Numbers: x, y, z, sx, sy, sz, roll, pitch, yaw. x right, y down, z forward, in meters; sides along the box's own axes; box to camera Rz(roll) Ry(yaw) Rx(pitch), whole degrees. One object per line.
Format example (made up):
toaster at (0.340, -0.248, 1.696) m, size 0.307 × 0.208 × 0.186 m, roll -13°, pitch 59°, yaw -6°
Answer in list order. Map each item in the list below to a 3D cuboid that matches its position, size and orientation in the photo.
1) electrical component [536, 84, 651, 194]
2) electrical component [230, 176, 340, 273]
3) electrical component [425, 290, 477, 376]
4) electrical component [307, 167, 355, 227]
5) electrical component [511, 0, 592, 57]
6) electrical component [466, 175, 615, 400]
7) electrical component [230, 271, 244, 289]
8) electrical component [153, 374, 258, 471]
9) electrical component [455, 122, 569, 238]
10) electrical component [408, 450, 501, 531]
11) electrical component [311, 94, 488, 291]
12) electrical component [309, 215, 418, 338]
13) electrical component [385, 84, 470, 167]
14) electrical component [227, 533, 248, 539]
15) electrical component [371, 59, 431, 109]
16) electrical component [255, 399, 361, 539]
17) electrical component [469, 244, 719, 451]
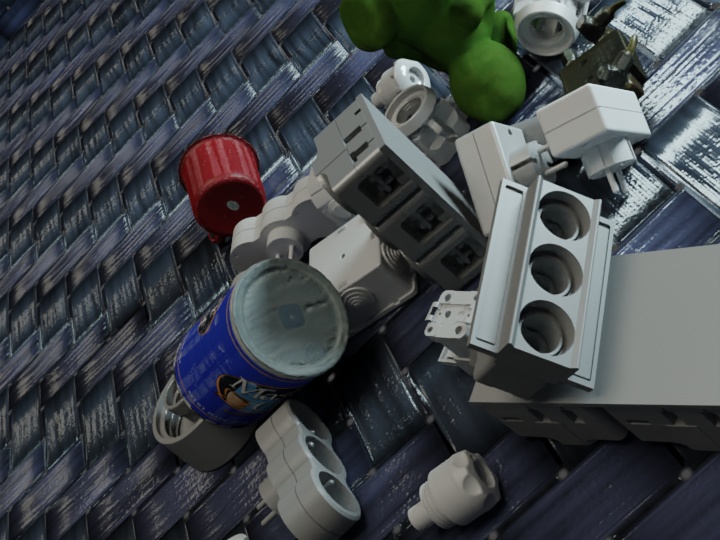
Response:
electrical component at (0.181, -0.091, 0.797) m, size 0.047 × 0.083 × 0.075 m, roll -26°, pitch 78°, yaw 35°
electrical component at (-0.074, -0.031, 1.066) m, size 0.138 × 0.052 × 0.073 m, roll -32°, pitch 37°, yaw 29°
electrical component at (0.085, 0.046, 0.780) m, size 0.081 × 0.064 × 0.042 m, roll 0°, pitch 59°, yaw 51°
electrical component at (-0.007, -0.083, 1.010) m, size 0.051 × 0.080 × 0.080 m, roll -31°, pitch 37°, yaw 38°
electrical component at (0.169, -0.228, 0.954) m, size 0.078 × 0.058 × 0.057 m, roll -18°, pitch 43°, yaw 41°
electrical component at (0.108, 0.013, 0.661) m, size 0.063 × 0.079 × 0.121 m, roll 123°, pitch 165°, yaw -57°
electrical component at (-0.090, 0.031, 1.033) m, size 0.079 × 0.044 × 0.077 m, roll -35°, pitch 36°, yaw 25°
electrical component at (-0.146, 0.124, 0.995) m, size 0.108 × 0.060 × 0.108 m, roll -33°, pitch 36°, yaw 28°
electrical component at (0.126, -0.076, 0.832) m, size 0.076 × 0.047 × 0.083 m, roll -26°, pitch 72°, yaw 35°
electrical component at (0.060, 0.153, 0.725) m, size 0.062 × 0.043 × 0.043 m, roll -40°, pitch 34°, yaw 22°
electrical component at (0.035, -0.056, 0.862) m, size 0.062 × 0.150 × 0.089 m, roll -41°, pitch 34°, yaw 15°
electrical component at (0.000, 0.000, 0.947) m, size 0.100 × 0.048 × 0.099 m, roll -34°, pitch 35°, yaw 26°
electrical component at (0.060, -0.135, 0.998) m, size 0.058 × 0.057 × 0.078 m, roll 18°, pitch 73°, yaw 56°
electrical component at (-0.108, 0.249, 0.802) m, size 0.089 × 0.055 × 0.050 m, roll -25°, pitch 21°, yaw -27°
electrical component at (0.037, -0.183, 1.088) m, size 0.062 × 0.048 × 0.048 m, roll -25°, pitch 40°, yaw 47°
electrical component at (-0.054, 0.169, 0.842) m, size 0.073 × 0.052 × 0.138 m, roll -45°, pitch 32°, yaw 10°
electrical component at (0.171, 0.050, 0.672) m, size 0.186 × 0.060 × 0.105 m, roll -7°, pitch 53°, yaw 48°
